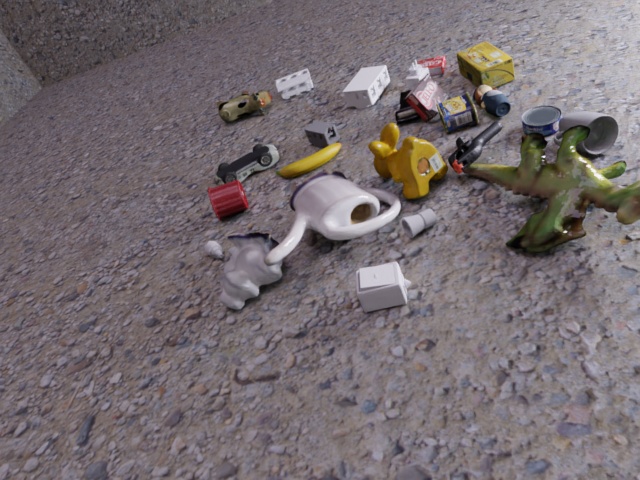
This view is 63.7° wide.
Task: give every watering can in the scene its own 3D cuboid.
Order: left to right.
[{"bbox_3d":[0.003,-0.056,1.110,0.350,0.102,0.228,-20,34,-23],"label":"watering can"}]

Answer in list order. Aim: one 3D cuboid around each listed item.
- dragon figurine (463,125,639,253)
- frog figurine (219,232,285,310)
[{"bbox_3d":[0.411,-0.082,0.960,0.408,0.120,0.247,-5,44,49],"label":"dragon figurine"},{"bbox_3d":[-0.144,0.069,1.088,0.137,0.121,0.161,2,79,20],"label":"frog figurine"}]
